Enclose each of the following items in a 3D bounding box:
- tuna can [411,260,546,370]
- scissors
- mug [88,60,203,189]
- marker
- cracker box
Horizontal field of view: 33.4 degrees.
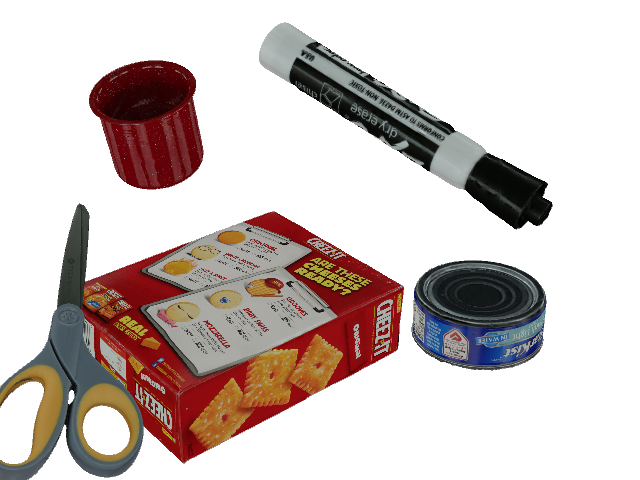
[{"bbox_3d":[0.102,0.046,0.691,0.086,0.034,0.086,0,27,0],"label":"tuna can"},{"bbox_3d":[-0.135,0.061,0.638,0.096,0.201,0.016,19,-44,-3],"label":"scissors"},{"bbox_3d":[-0.153,-0.107,0.951,0.093,0.081,0.117,-16,44,-9],"label":"mug"},{"bbox_3d":[0.029,-0.041,0.379,0.121,0.020,0.020,35,13,20],"label":"marker"},{"bbox_3d":[-0.068,0.065,0.833,0.213,0.072,0.164,-22,37,-36],"label":"cracker box"}]
